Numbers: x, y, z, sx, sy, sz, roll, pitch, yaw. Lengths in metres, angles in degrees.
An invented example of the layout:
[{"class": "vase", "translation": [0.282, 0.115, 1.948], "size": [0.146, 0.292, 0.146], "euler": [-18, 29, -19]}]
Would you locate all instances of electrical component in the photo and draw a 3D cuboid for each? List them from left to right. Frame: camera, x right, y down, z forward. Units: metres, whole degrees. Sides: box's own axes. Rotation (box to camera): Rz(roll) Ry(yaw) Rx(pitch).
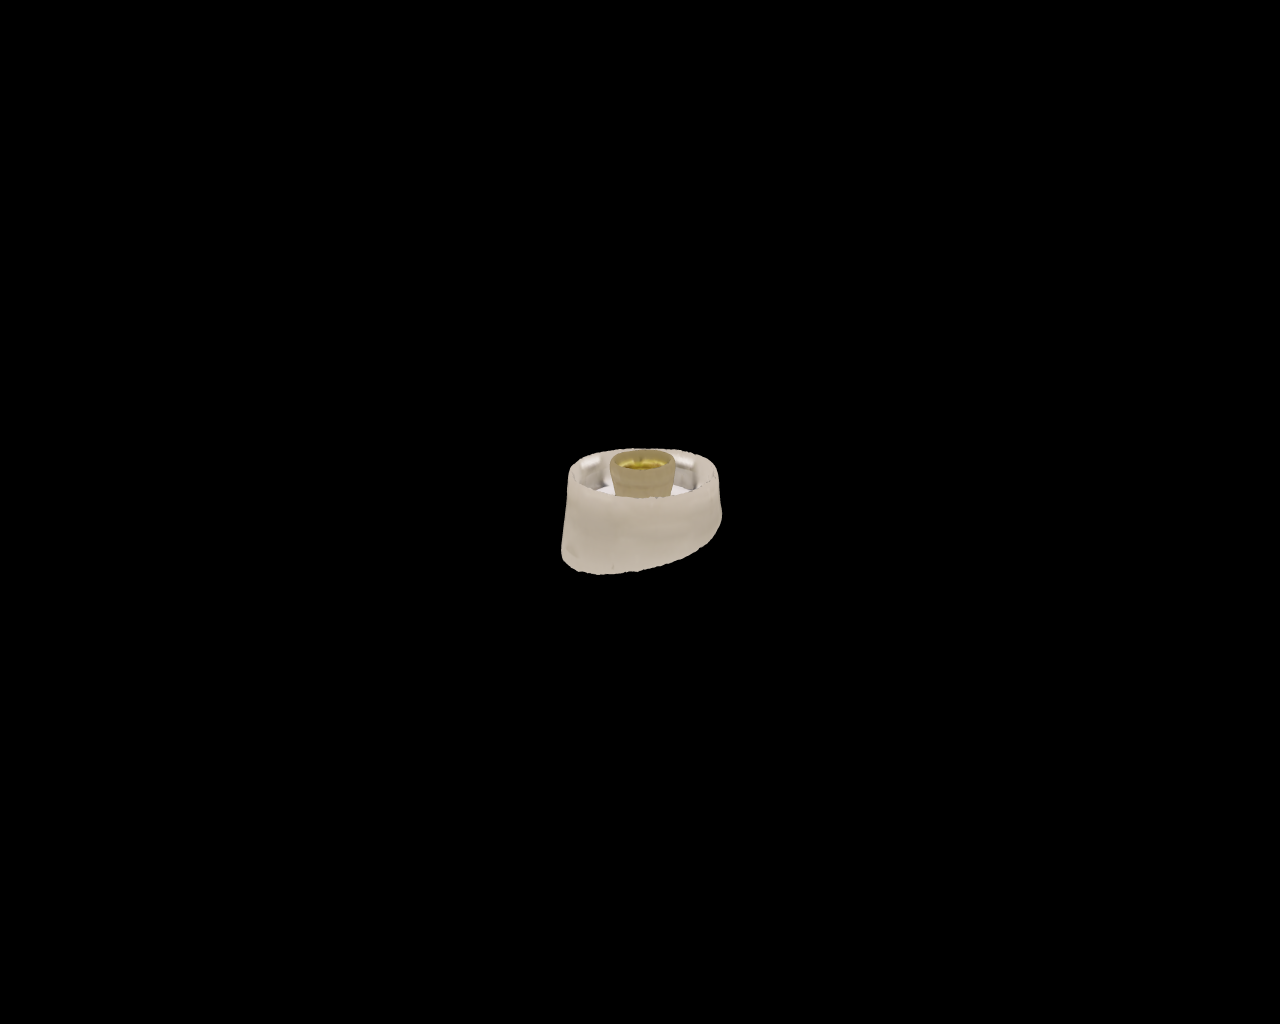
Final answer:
[{"class": "electrical component", "translation": [0.001, -0.003, 0.650], "size": [0.099, 0.064, 0.099], "euler": [0, 22, 0]}]
